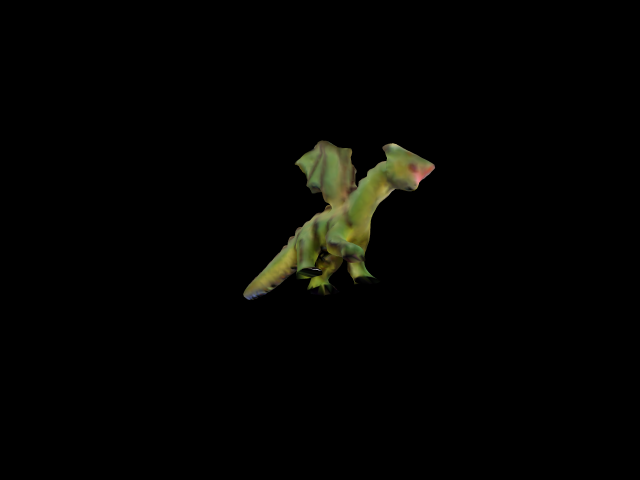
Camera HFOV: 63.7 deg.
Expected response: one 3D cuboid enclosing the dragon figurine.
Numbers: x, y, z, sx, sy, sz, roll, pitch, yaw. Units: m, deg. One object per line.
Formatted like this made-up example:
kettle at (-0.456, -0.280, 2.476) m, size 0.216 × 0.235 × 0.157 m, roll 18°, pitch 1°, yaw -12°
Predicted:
dragon figurine at (0.003, -0.043, 0.850) m, size 0.407 × 0.247 × 0.121 m, roll -16°, pitch -25°, yaw 38°
